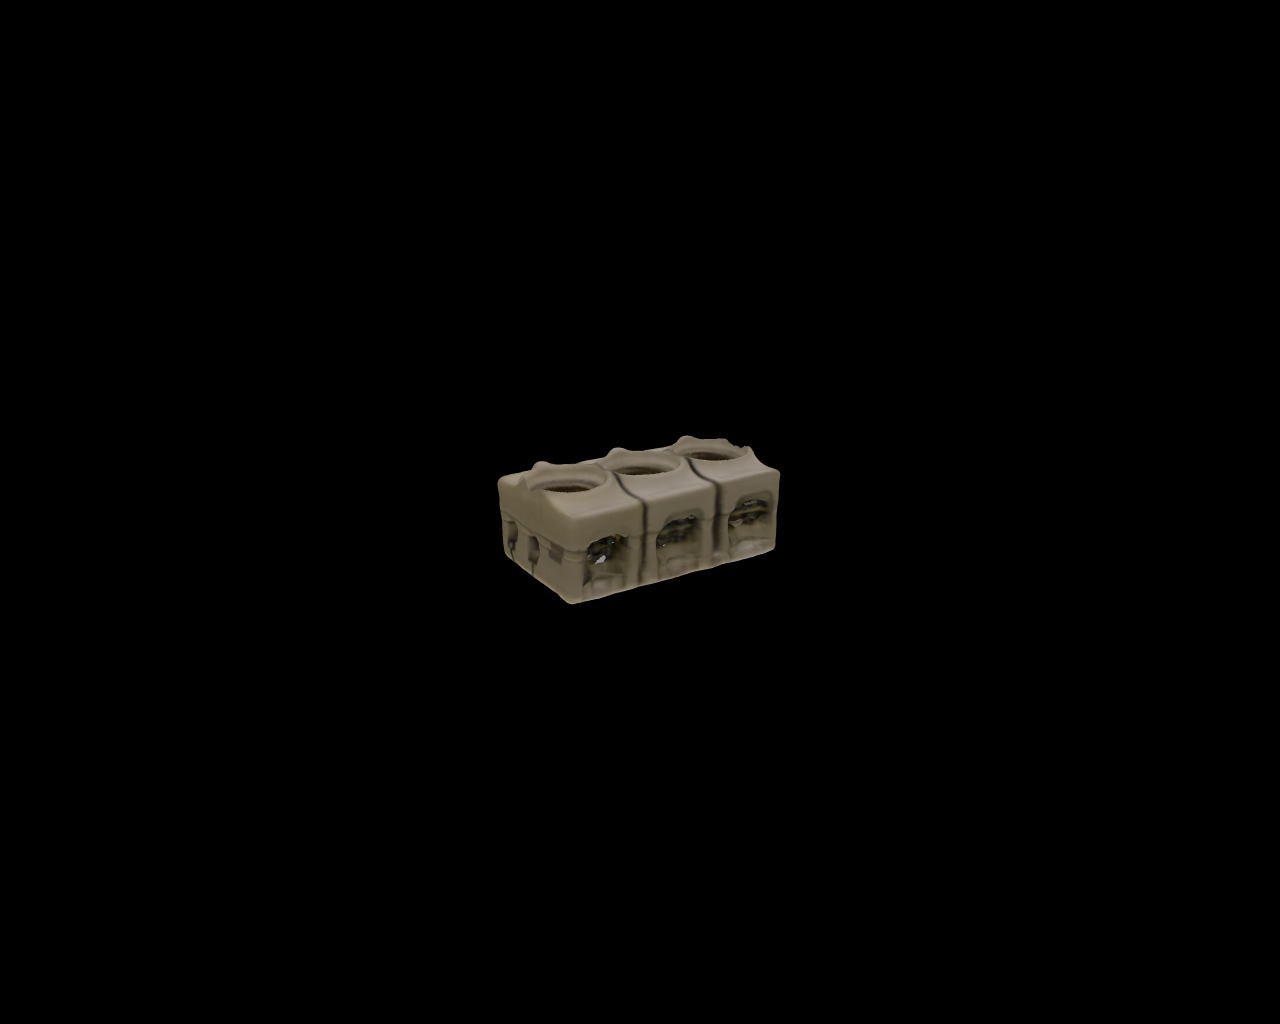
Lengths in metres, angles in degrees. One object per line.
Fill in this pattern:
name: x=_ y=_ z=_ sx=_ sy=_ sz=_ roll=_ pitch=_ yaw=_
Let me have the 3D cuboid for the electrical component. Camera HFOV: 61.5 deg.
electrical component: x=0.001 y=-0.003 z=0.650 sx=0.150 sy=0.061 sz=0.089 roll=-12 pitch=23 yaw=-31
